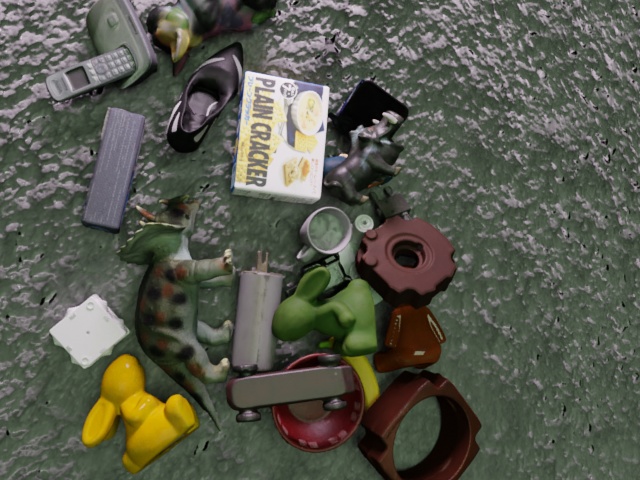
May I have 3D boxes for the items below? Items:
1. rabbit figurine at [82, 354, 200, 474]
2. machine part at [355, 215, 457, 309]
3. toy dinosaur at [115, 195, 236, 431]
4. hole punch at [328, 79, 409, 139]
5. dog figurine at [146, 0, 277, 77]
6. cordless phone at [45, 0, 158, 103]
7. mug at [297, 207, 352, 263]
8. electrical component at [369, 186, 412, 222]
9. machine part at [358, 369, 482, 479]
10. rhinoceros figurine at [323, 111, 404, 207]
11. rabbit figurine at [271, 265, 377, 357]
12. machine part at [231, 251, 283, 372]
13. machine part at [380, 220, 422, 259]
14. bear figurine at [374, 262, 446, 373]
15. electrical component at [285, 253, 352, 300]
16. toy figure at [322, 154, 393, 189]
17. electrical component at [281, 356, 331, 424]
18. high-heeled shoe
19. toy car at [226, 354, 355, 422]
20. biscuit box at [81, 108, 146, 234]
[{"bbox_3d":[-0.300,0.275,0.876,0.162,0.122,0.173,-34,81,-6],"label":"rabbit figurine"},{"bbox_3d":[0.156,0.035,0.962,0.179,0.056,0.179,4,53,-5],"label":"machine part"},{"bbox_3d":[-0.240,0.121,0.893,0.192,0.131,0.404,4,89,-3],"label":"toy dinosaur"},{"bbox_3d":[0.095,-0.238,1.037,0.142,0.092,0.115,33,108,-14],"label":"hole punch"},{"bbox_3d":[-0.193,-0.386,0.951,0.191,0.108,0.219,25,84,-15],"label":"dog figurine"},{"bbox_3d":[-0.381,-0.315,0.903,0.184,0.089,0.146,-26,93,-12],"label":"cordless phone"},{"bbox_3d":[-0.002,-0.003,0.970,0.081,0.107,0.109,34,81,-10],"label":"mug"},{"bbox_3d":[0.138,-0.061,1.040,0.063,0.021,0.094,-21,65,-18],"label":"electrical component"},{"bbox_3d":[0.183,0.357,0.986,0.201,0.087,0.200,-43,109,-16],"label":"machine part"},{"bbox_3d":[0.085,-0.146,0.966,0.112,0.073,0.190,42,83,-8],"label":"rhinoceros figurine"},{"bbox_3d":[0.004,0.123,0.908,0.170,0.121,0.159,0,89,-9],"label":"rabbit figurine"},{"bbox_3d":[-0.110,0.141,0.944,0.079,0.079,0.243,6,84,-15],"label":"machine part"},{"bbox_3d":[0.176,0.008,1.054,0.139,0.039,0.084,16,70,-14],"label":"machine part"},{"bbox_3d":[0.160,0.142,1.015,0.120,0.132,0.196,-4,69,-17],"label":"bear figurine"},{"bbox_3d":[-0.003,0.077,0.990,0.119,0.048,0.074,-30,93,1],"label":"electrical component"},{"bbox_3d":[0.074,-0.127,1.029,0.154,0.058,0.064,1,129,-16],"label":"toy figure"},{"bbox_3d":[-0.031,0.279,0.965,0.134,0.058,0.114,-26,95,-17],"label":"electrical component"},{"bbox_3d":[-0.190,-0.256,0.917,0.086,0.145,0.248,26,81,-13],"label":"high-heeled shoe"},{"bbox_3d":[-0.046,0.232,0.849,0.202,0.053,0.089,-6,75,-11],"label":"toy car"},{"bbox_3d":[-0.347,-0.114,0.905,0.063,0.059,0.202,13,81,-16],"label":"biscuit box"}]
